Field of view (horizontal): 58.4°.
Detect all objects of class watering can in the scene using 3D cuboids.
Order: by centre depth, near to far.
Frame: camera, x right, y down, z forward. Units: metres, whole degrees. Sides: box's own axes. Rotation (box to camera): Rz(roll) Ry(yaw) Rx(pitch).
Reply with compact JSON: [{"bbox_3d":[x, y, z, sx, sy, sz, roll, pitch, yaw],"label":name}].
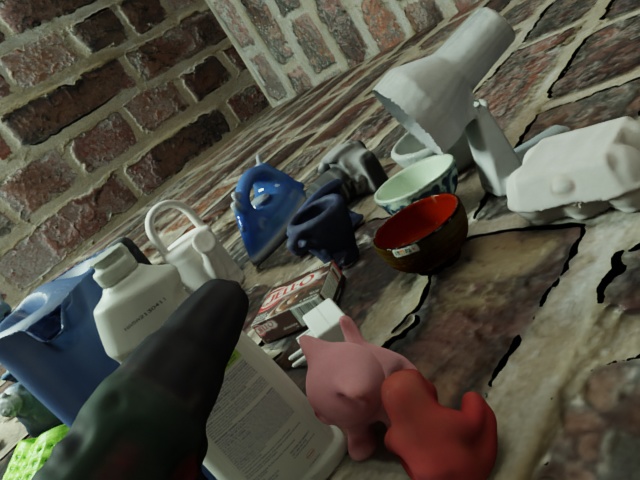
[{"bbox_3d":[-0.220,0.015,0.996,0.172,0.194,0.101,-18,24,38],"label":"watering can"}]

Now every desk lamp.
[{"bbox_3d":[0.198,-0.162,0.721,0.203,0.214,0.118,-32,19,2],"label":"desk lamp"}]

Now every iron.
[{"bbox_3d":[-0.120,-0.071,1.132,0.118,0.142,0.258,-24,20,25],"label":"iron"}]

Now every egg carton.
[{"bbox_3d":[0.271,-0.068,0.593,0.150,0.069,0.107,-11,29,49],"label":"egg carton"}]

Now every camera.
[{"bbox_3d":[0.031,-0.114,1.057,0.137,0.101,0.142,-39,19,-16],"label":"camera"}]

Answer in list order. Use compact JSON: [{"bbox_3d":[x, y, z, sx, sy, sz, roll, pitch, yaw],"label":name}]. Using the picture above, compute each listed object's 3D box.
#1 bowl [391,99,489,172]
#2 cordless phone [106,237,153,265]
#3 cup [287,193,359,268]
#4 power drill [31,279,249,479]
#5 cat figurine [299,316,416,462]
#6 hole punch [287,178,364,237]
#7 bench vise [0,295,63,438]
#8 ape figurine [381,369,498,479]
[{"bbox_3d":[0.200,-0.148,0.903,0.167,0.075,0.167,-29,19,11],"label":"bowl"},{"bbox_3d":[-0.327,0.096,0.981,0.148,0.185,0.094,-38,19,-13],"label":"cordless phone"},{"bbox_3d":[0.007,0.003,0.808,0.091,0.095,0.118,-14,26,44],"label":"cup"},{"bbox_3d":[-0.075,0.168,0.348,0.075,0.209,0.230,-11,29,49],"label":"power drill"},{"bbox_3d":[0.027,0.111,0.466,0.067,0.118,0.128,-27,20,18],"label":"cat figurine"},{"bbox_3d":[-0.004,-0.038,0.937,0.109,0.091,0.100,-43,21,-26],"label":"hole punch"},{"bbox_3d":[-0.471,0.190,0.926,0.121,0.220,0.207,-38,19,-13],"label":"bench vise"},{"bbox_3d":[0.074,0.126,0.392,0.077,0.092,0.076,-22,22,30],"label":"ape figurine"}]
